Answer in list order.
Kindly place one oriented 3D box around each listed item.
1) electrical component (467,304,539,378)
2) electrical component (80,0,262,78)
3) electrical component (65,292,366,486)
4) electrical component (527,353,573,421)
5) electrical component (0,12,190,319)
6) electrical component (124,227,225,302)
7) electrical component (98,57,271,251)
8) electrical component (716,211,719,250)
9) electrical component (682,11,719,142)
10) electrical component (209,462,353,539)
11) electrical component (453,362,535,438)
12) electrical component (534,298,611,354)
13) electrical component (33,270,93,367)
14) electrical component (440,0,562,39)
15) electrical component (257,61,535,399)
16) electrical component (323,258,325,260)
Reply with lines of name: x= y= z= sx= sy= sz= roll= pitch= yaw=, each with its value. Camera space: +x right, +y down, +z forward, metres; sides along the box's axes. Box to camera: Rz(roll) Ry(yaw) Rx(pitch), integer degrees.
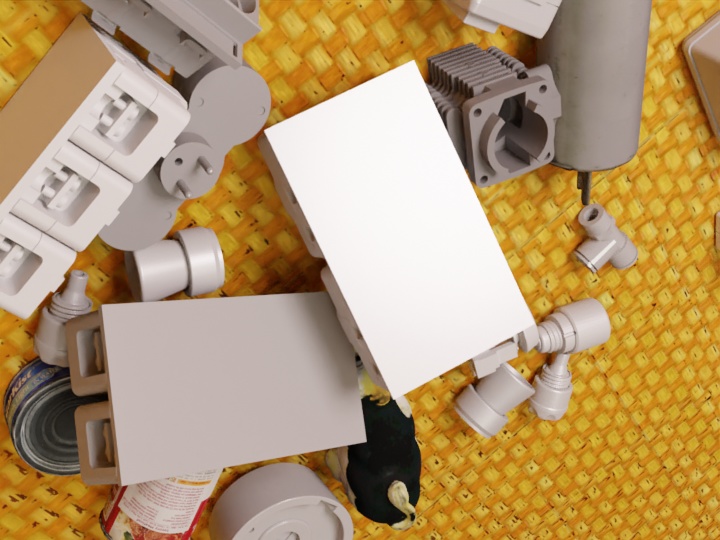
electrical component: x=0.109 y=0.049 z=0.856 sx=0.055 sy=0.048 sz=0.066 roll=-22 pitch=127 yaw=-5
electrical component: x=-0.118 y=-0.163 z=0.586 sx=0.063 sy=0.078 sz=0.121 roll=-30 pitch=135 yaw=29
electrical component: x=-0.092 y=0.074 z=0.705 sx=0.186 sy=0.060 sz=0.105 roll=-2 pitch=82 yaw=-41
electrical component: x=0.166 y=0.096 z=0.922 sx=0.035 sy=0.035 sz=0.061 roll=0 pitch=116 yaw=-28
electrical component: x=-0.171 y=-0.058 z=0.610 sx=0.150 sy=0.089 sz=0.062 roll=-49 pitch=129 yaw=7
electrical component: x=-0.121 y=-0.003 z=0.700 sx=0.055 sy=0.045 sz=0.045 roll=-12 pitch=124 yaw=-22
electrical component: x=-0.107 y=-0.067 z=0.649 sx=0.138 sy=0.073 sz=0.052 roll=-47 pitch=129 yaw=5
electrical component: x=0.341 y=-0.043 z=0.909 sx=0.047 sy=0.065 sz=0.076 roll=-23 pitch=127 yaw=-14
electrical component: x=0.318 y=-0.160 z=0.831 sx=0.109 sy=0.056 sz=0.108 roll=-39 pitch=129 yaw=-2
electrical component: x=-0.066 y=0.201 z=0.845 sx=0.108 sy=0.060 sz=0.108 roll=-13 pitch=124 yaw=-21
electrical component: x=0.110 y=0.105 z=0.891 sx=0.055 sy=0.045 sz=0.045 roll=-49 pitch=129 yaw=7
electrical component: x=0.170 y=0.050 z=0.892 sx=0.078 sy=0.040 sz=0.040 roll=-17 pitch=125 yaw=-18
electrical component: x=-0.188 y=0.030 z=0.691 sx=0.035 sy=0.035 sz=0.061 roll=8 pitch=112 yaw=-32
electrical component: x=0.084 y=-0.182 z=0.667 sx=0.062 sy=0.096 sz=0.061 roll=11 pitch=114 yaw=-33
electrical component: x=0.021 y=-0.026 z=0.705 sx=0.105 sy=0.060 sz=0.186 roll=-27 pitch=97 yaw=-11
electrical component: x=0.000 y=0.000 z=0.768 sx=0.048 sy=0.048 sz=0.062 roll=-23 pitch=134 yaw=-14
